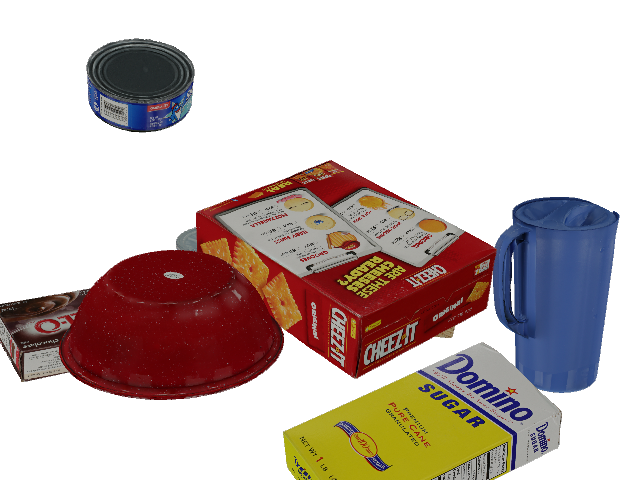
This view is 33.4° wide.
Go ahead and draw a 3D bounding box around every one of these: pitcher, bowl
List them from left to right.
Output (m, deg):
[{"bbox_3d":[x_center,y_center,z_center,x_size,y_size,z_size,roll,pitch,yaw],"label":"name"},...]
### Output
[{"bbox_3d":[-0.106,0.049,0.762,0.162,0.055,0.162,1,23,-1],"label":"bowl"},{"bbox_3d":[0.305,0.074,1.395,0.149,0.243,0.144,4,21,15],"label":"pitcher"}]

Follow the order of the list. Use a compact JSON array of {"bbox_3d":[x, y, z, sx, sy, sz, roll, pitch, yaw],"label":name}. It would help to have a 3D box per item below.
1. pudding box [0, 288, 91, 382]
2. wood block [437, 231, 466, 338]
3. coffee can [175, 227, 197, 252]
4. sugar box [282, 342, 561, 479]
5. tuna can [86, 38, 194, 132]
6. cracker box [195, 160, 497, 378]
[{"bbox_3d":[-0.242,0.087,1.010,0.113,0.039,0.090,-12,30,-29],"label":"pudding box"},{"bbox_3d":[0.170,0.061,1.627,0.091,0.090,0.206,4,23,11],"label":"wood block"},{"bbox_3d":[-0.110,0.065,1.191,0.103,0.140,0.103,2,22,-1],"label":"coffee can"},{"bbox_3d":[0.072,0.140,0.755,0.176,0.048,0.093,-24,40,-20],"label":"sugar box"},{"bbox_3d":[-0.146,-0.126,0.866,0.086,0.034,0.086,5,44,-5],"label":"tuna can"},{"bbox_3d":[0.018,0.018,0.934,0.163,0.072,0.214,-23,40,-35],"label":"cracker box"}]
